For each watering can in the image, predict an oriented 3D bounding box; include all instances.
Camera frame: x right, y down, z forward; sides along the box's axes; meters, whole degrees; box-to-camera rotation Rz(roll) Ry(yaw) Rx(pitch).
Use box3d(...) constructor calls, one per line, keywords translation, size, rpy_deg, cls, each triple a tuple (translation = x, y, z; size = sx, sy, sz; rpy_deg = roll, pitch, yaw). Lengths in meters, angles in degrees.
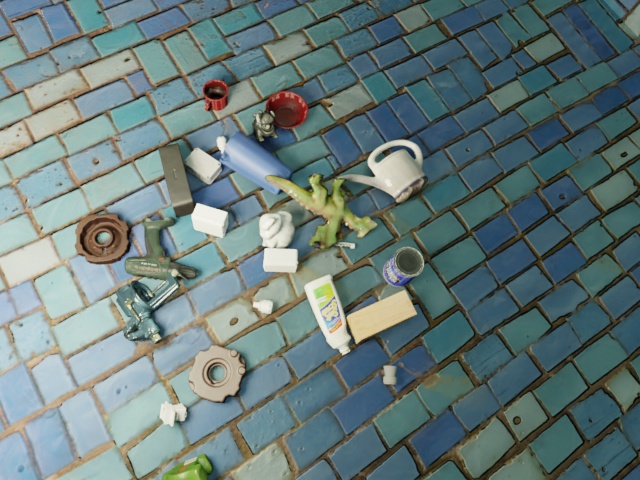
box3d(translation=(0.247, -0.229, 1.860), size=(0.351, 0.102, 0.226), rpy_deg=(-33, 78, -18), cls="watering can")

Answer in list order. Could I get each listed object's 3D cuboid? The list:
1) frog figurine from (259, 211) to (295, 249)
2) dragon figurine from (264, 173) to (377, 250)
box3d(translation=(-0.140, -0.040, 1.709), size=(0.123, 0.157, 0.139), rpy_deg=(35, 70, 4), cls="frog figurine")
box3d(translation=(0.005, -0.088, 1.750), size=(0.410, 0.120, 0.246), rpy_deg=(4, 73, -22), cls="dragon figurine")
